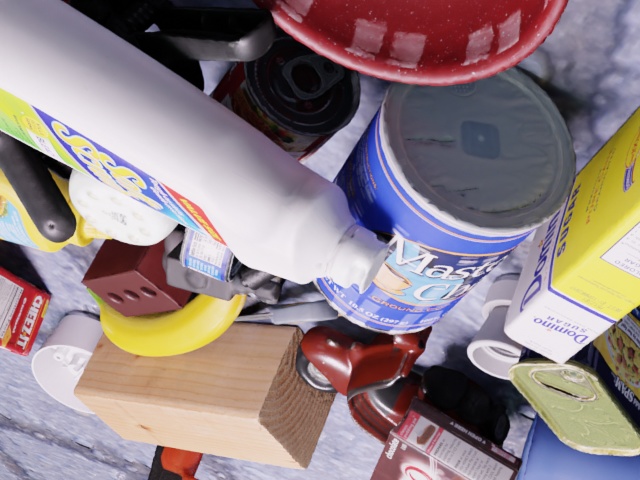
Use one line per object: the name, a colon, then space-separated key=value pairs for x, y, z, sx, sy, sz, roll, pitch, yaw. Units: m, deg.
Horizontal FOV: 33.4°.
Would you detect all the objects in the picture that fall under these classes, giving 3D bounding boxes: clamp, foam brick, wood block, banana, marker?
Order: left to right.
clamp: x=-0.211 y=-0.083 z=0.711 sx=0.171 sy=0.039 sz=0.120 roll=56 pitch=-177 yaw=-16
foam brick: x=-0.136 y=0.023 z=0.834 sx=0.078 sy=0.051 sz=0.053 roll=-12 pitch=134 yaw=45
clamp: x=-0.090 y=-0.113 z=0.566 sx=0.164 sy=0.036 sz=0.210 roll=43 pitch=161 yaw=12
banana: x=-0.125 y=0.064 z=0.887 sx=0.198 sy=0.037 sz=0.069 roll=-7 pitch=113 yaw=39
wood block: x=-0.100 y=0.129 z=0.935 sx=0.206 sy=0.090 sz=0.090 roll=2 pitch=143 yaw=33
marker: x=-0.005 y=0.001 z=0.692 sx=0.121 sy=0.020 sz=0.020 roll=-30 pitch=123 yaw=26

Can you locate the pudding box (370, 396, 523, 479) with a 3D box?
pudding box: x=0.087 y=0.169 z=0.760 sx=0.090 sy=0.039 sz=0.114 roll=29 pitch=146 yaw=12

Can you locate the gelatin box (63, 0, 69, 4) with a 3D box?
gelatin box: x=-0.182 y=-0.128 z=0.617 sx=0.089 sy=0.073 sz=0.030 roll=94 pitch=151 yaw=-58

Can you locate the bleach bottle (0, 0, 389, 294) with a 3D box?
bleach bottle: x=-0.079 y=-0.050 z=0.542 sx=0.251 sy=0.068 sz=0.102 roll=30 pitch=161 yaw=13

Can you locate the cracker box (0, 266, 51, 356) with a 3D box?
cracker box: x=-0.350 y=0.027 z=0.921 sx=0.164 sy=0.072 sz=0.213 roll=18 pitch=168 yaw=12

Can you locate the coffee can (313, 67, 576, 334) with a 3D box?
coffee can: x=0.059 y=-0.021 z=0.578 sx=0.103 sy=0.102 sz=0.140 roll=27 pitch=149 yaw=-4

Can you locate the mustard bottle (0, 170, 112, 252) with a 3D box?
mustard bottle: x=-0.241 y=-0.034 z=0.814 sx=0.192 sy=0.058 sz=0.096 roll=16 pitch=150 yaw=15

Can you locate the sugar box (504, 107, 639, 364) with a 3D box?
sugar box: x=0.153 y=-0.013 z=0.533 sx=0.048 sy=0.093 sz=0.176 roll=28 pitch=149 yaw=-3

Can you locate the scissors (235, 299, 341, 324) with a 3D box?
scissors: x=-0.008 y=0.054 z=0.814 sx=0.096 sy=0.016 sz=0.202 roll=-6 pitch=177 yaw=-13

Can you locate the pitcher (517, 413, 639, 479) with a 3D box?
pitcher: x=0.259 y=0.179 z=0.734 sx=0.243 sy=0.145 sz=0.149 roll=11 pitch=159 yaw=16

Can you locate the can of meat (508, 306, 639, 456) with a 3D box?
can of meat: x=0.169 y=0.071 z=0.658 sx=0.058 sy=0.084 sz=0.102 roll=-6 pitch=137 yaw=42

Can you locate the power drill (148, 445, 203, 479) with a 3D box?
power drill: x=-0.105 y=0.218 z=0.979 sx=0.185 sy=0.187 sz=0.057 roll=10 pitch=145 yaw=26

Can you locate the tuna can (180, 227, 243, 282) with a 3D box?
tuna can: x=-0.058 y=-0.017 z=0.683 sx=0.034 sy=0.086 sz=0.086 roll=22 pitch=149 yaw=3

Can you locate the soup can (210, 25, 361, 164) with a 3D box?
soup can: x=-0.030 y=-0.069 z=0.601 sx=0.068 sy=0.068 sz=0.102 roll=32 pitch=149 yaw=-13

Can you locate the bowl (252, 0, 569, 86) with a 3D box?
bowl: x=0.034 y=-0.142 z=0.456 sx=0.162 sy=0.055 sz=0.162 roll=18 pitch=149 yaw=11
